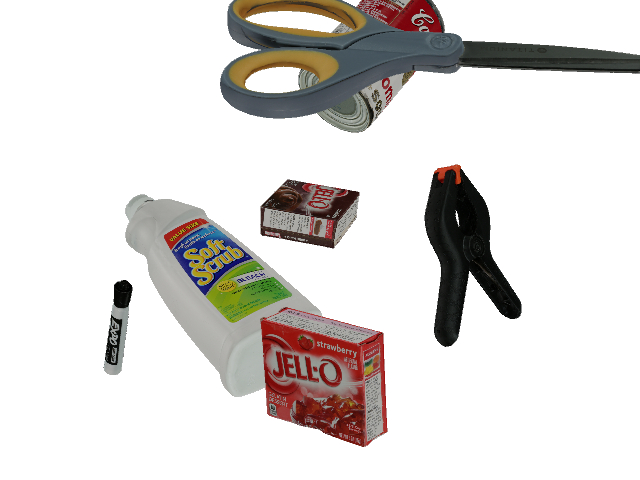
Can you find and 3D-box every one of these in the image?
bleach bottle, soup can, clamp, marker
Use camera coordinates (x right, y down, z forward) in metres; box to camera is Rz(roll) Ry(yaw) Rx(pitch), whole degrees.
[{"bbox_3d":[-0.108,0.032,0.954,0.102,0.068,0.251,-21,43,-31],"label":"bleach bottle"},{"bbox_3d":[0.038,-0.139,0.804,0.068,0.102,0.068,31,-25,17],"label":"soup can"},{"bbox_3d":[0.134,0.016,1.028,0.039,0.171,0.120,-14,10,43],"label":"clamp"},{"bbox_3d":[-0.209,0.090,1.105,0.020,0.121,0.020,10,35,-7],"label":"marker"}]

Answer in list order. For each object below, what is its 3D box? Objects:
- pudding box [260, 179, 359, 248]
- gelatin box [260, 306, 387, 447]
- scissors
[{"bbox_3d":[-0.011,-0.032,1.214,0.090,0.039,0.113,10,23,12],"label":"pudding box"},{"bbox_3d":[0.001,0.090,0.716,0.089,0.073,0.030,11,22,38],"label":"gelatin box"},{"bbox_3d":[0.042,-0.077,0.488,0.202,0.016,0.096,16,49,18],"label":"scissors"}]
